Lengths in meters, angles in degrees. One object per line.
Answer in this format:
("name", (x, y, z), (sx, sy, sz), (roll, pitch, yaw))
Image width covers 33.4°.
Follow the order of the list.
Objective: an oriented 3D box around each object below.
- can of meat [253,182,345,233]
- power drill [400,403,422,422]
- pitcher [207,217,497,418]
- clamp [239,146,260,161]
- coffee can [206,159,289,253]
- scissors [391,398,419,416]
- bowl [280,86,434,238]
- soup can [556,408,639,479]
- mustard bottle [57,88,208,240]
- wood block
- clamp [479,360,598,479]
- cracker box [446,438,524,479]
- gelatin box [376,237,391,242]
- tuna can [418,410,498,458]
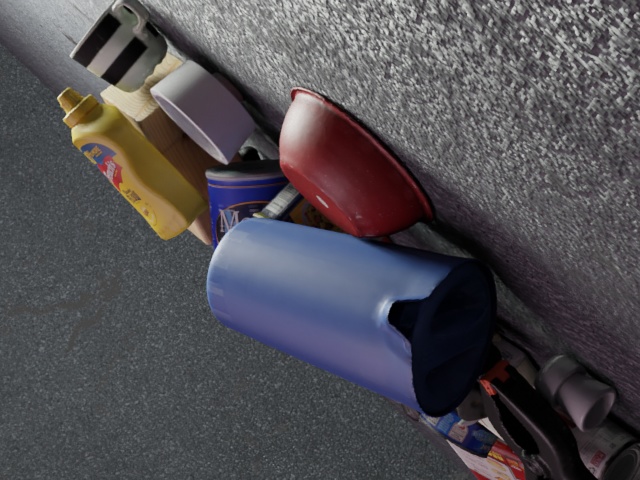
("can of meat", (-0.002, -0.019, 1.068), (0.102, 0.084, 0.058), (47, 172, -27))
("power drill", (0.075, 0.136, 1.303), (0.184, 0.057, 0.187), (65, -168, 16))
("pitcher", (0.027, 0.059, 0.937), (0.243, 0.144, 0.149), (16, 130, 36))
("clamp", (-0.078, -0.074, 1.348), (0.120, 0.039, 0.172), (59, 166, -19))
("coffee can", (-0.065, -0.009, 1.135), (0.103, 0.102, 0.140), (-154, 58, -67))
("scissors", (0.103, 0.176, 1.204), (0.096, 0.016, 0.201), (3, 158, 38))
("bowl", (0.018, -0.052, 0.891), (0.162, 0.055, 0.162), (42, 173, 6))
("soup can", (0.245, 0.189, 0.997), (0.102, 0.068, 0.068), (35, 169, 44))
("mustard bottle", (-0.208, -0.087, 1.146), (0.191, 0.058, 0.096), (48, 159, -12))
("wood block", (-0.156, -0.105, 1.242), (0.090, 0.090, 0.206), (35, 159, 40))
("clamp", (0.197, 0.192, 0.947), (0.210, 0.036, 0.165), (54, 161, -14))
("cracker box", (0.245, 0.256, 1.260), (0.164, 0.072, 0.213), (19, 159, 38))
("gelatin box", (0.049, 0.043, 1.120), (0.030, 0.089, 0.073), (30, 166, 45))
("tuna can", (0.151, 0.198, 1.150), (0.086, 0.034, 0.086), (29, -176, -3))
